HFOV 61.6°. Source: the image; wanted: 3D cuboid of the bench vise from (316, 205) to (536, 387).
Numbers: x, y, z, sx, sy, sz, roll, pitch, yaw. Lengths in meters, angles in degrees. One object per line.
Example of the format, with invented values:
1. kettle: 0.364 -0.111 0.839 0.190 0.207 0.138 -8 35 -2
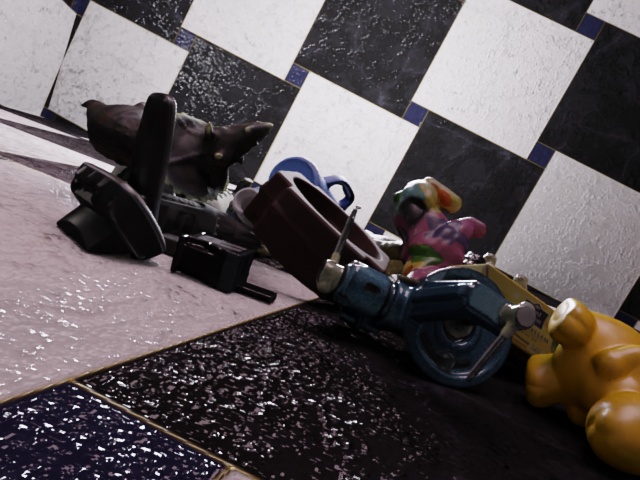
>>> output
1. bench vise: 0.111 0.066 0.531 0.223 0.129 0.240 37 -15 -6

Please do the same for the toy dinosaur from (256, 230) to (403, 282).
1. toy dinosaur: 0.089 0.037 0.998 0.199 0.105 0.471 15 5 40

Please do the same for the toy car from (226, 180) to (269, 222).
1. toy car: -0.110 -0.032 0.944 0.109 0.103 0.161 57 33 3

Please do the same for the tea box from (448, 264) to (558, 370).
1. tea box: 0.236 0.102 0.680 0.169 0.068 0.098 33 -12 -12

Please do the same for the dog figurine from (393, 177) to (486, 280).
1. dog figurine: 0.153 0.018 0.833 0.191 0.108 0.219 46 50 8

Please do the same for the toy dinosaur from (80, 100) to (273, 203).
1. toy dinosaur: -0.268 -0.154 0.820 0.405 0.131 0.192 16 6 16

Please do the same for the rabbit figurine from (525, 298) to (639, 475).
1. rabbit figurine: 0.282 0.159 0.504 0.162 0.121 0.173 29 20 6

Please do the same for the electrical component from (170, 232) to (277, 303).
1. electrical component: -0.103 0.031 0.620 0.119 0.047 0.075 19 6 9

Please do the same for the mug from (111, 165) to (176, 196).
1. mug: -0.306 -0.085 0.966 0.107 0.080 0.109 34 6 30

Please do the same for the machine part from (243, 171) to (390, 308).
1. machine part: -0.002 -0.002 0.765 0.201 0.087 0.201 42 11 4

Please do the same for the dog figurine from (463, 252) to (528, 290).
1. dog figurine: 0.309 0.104 0.978 0.172 0.121 0.190 38 15 20

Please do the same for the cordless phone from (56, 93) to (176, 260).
1. cordless phone: -0.221 -0.081 0.608 0.088 0.184 0.147 8 12 -44

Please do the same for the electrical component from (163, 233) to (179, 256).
1. electrical component: -0.182 0.010 0.694 0.063 0.021 0.094 19 6 5

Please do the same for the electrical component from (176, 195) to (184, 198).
1. electrical component: -0.263 -0.082 1.149 0.134 0.058 0.115 21 4 20

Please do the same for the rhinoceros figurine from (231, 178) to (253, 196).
1. rhinoceros figurine: -0.159 -0.062 1.095 0.073 0.112 0.190 40 26 24

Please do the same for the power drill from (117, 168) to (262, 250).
1. power drill: -0.226 -0.042 0.828 0.232 0.086 0.208 15 13 -39
